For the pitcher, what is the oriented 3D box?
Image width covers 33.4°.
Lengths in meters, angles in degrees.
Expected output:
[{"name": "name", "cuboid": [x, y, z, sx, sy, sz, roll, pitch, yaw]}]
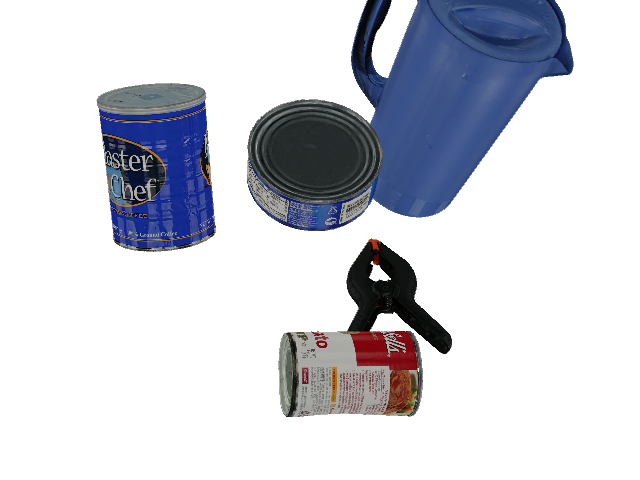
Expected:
[{"name": "pitcher", "cuboid": [0.109, -0.138, 1.001, 0.144, 0.149, 0.243, -8, -33, -26]}]

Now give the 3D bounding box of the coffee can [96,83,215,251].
[{"name": "coffee can", "cuboid": [-0.157, -0.072, 1.031, 0.103, 0.140, 0.103, -2, 20, 1]}]

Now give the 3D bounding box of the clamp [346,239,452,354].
[{"name": "clamp", "cuboid": [0.082, 0.068, 1.188, 0.120, 0.171, 0.039, 5, -43, -3]}]

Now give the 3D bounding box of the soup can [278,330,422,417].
[{"name": "soup can", "cuboid": [0.022, 0.105, 0.841, 0.102, 0.068, 0.068, 1, 0, -11]}]

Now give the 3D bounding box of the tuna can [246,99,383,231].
[{"name": "tuna can", "cuboid": [-0.004, -0.048, 0.683, 0.086, 0.086, 0.034, 0, -37, -7]}]
